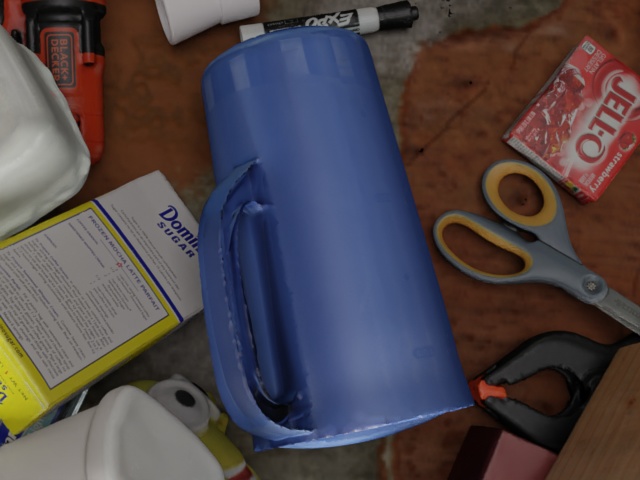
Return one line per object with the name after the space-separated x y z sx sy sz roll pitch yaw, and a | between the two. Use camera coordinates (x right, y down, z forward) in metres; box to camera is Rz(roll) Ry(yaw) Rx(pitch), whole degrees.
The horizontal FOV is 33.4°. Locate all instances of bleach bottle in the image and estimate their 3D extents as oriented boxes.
-0.180 0.159 0.591 0.251 0.102 0.068 -21 41 24 | bleach bottle

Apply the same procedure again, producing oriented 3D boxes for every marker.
0.007 -0.143 0.715 0.121 0.020 0.020 -10 84 -5 | marker

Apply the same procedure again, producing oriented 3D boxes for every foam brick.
0.116 0.149 0.659 0.053 0.078 0.051 24 80 -2 | foam brick

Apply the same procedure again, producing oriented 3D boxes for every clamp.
0.183 0.109 0.689 0.171 0.039 0.120 -7 76 -7 | clamp

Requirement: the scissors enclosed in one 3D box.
0.174 0.011 0.694 0.202 0.016 0.096 19 75 9 | scissors

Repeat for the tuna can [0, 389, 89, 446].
-0.165 0.100 0.638 0.033 0.086 0.086 26 82 -3 | tuna can

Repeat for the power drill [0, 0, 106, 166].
-0.228 -0.135 0.666 0.187 0.057 0.184 -2 91 -3 | power drill

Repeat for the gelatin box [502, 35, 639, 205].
0.179 -0.080 0.715 0.073 0.030 0.089 39 82 1 | gelatin box

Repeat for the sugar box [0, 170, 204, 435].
-0.131 0.029 0.616 0.048 0.175 0.093 -38 87 34 | sugar box

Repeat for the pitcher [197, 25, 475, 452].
-0.004 0.001 0.637 0.145 0.149 0.243 -12 81 -6 | pitcher

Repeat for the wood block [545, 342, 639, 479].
0.179 0.154 0.580 0.091 0.090 0.205 46 57 -11 | wood block
